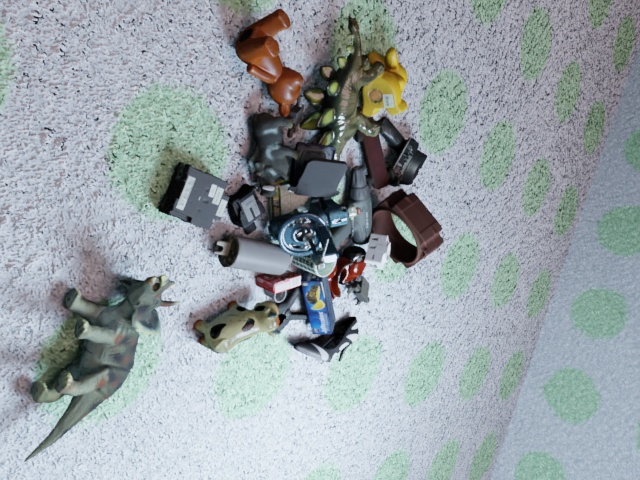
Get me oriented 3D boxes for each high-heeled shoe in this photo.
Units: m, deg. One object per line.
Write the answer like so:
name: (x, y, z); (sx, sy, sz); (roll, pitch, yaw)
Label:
high-heeled shoe: (0.026, 0.271, 1.542); (0.248, 0.086, 0.145); (26, 79, -50)

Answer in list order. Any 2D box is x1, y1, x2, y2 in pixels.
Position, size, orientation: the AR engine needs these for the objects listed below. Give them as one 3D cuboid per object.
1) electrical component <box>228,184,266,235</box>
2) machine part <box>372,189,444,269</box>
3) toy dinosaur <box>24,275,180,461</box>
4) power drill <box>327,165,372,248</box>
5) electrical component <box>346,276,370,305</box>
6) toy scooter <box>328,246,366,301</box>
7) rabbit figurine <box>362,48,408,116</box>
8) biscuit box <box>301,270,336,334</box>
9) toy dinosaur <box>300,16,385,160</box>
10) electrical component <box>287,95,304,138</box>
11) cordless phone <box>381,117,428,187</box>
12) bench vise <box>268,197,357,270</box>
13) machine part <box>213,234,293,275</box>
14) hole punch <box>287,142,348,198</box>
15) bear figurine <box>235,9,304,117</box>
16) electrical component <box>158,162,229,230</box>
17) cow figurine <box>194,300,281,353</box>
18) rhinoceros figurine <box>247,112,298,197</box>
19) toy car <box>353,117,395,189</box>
electrical component: (-0.168, -0.062, 1.236); (0.075, 0.048, 0.119); (-36, 126, -31)
machine part: (0.239, -0.029, 1.536); (0.087, 0.201, 0.201); (-34, 83, -27)
toy dinosaur: (-0.416, 0.225, 1.039); (0.192, 0.131, 0.404); (20, 95, -47)
power drill: (0.064, -0.063, 1.463); (0.207, 0.086, 0.231); (-44, 135, -36)
electrical component: (0.115, 0.152, 1.616); (0.102, 0.045, 0.078); (44, 43, -48)
toy scooter: (0.062, 0.098, 1.514); (0.184, 0.075, 0.135); (-19, 117, -37)
rabbit figurine: (0.177, -0.427, 1.437); (0.173, 0.122, 0.162); (-47, 125, -43)
biscuit box: (-0.003, 0.168, 1.457); (0.063, 0.059, 0.202); (-73, 158, -51)
toy dinosaur: (0.048, -0.304, 1.339); (0.198, 0.105, 0.470); (-14, 120, -34)
electrical component: (-0.058, -0.289, 1.258); (0.063, 0.021, 0.094); (-63, 171, -55)
cordless phone: (0.212, -0.254, 1.555); (0.184, 0.089, 0.146); (40, 74, -35)
bench vise: (-0.003, -0.013, 1.262); (0.224, 0.241, 0.128); (-4, 124, -14)
machine part: (-0.153, 0.037, 1.266); (0.243, 0.079, 0.079); (14, 94, -49)
hole punch: (-0.011, -0.166, 1.275); (0.142, 0.092, 0.115); (0, 134, -32)
bear figurine: (-0.087, -0.368, 1.151); (0.195, 0.132, 0.120); (44, 54, -39)
electrical component: (-0.256, -0.087, 1.127); (0.134, 0.058, 0.115); (26, 87, -48)
cow figurine: (-0.179, 0.199, 1.261); (0.195, 0.127, 0.085); (-26, 125, -35)
rhinoceros figurine: (-0.113, -0.192, 1.218); (0.112, 0.073, 0.190); (-13, 110, -33)
toy car: (0.146, -0.237, 1.480); (0.089, 0.053, 0.201); (-22, 113, -11)
